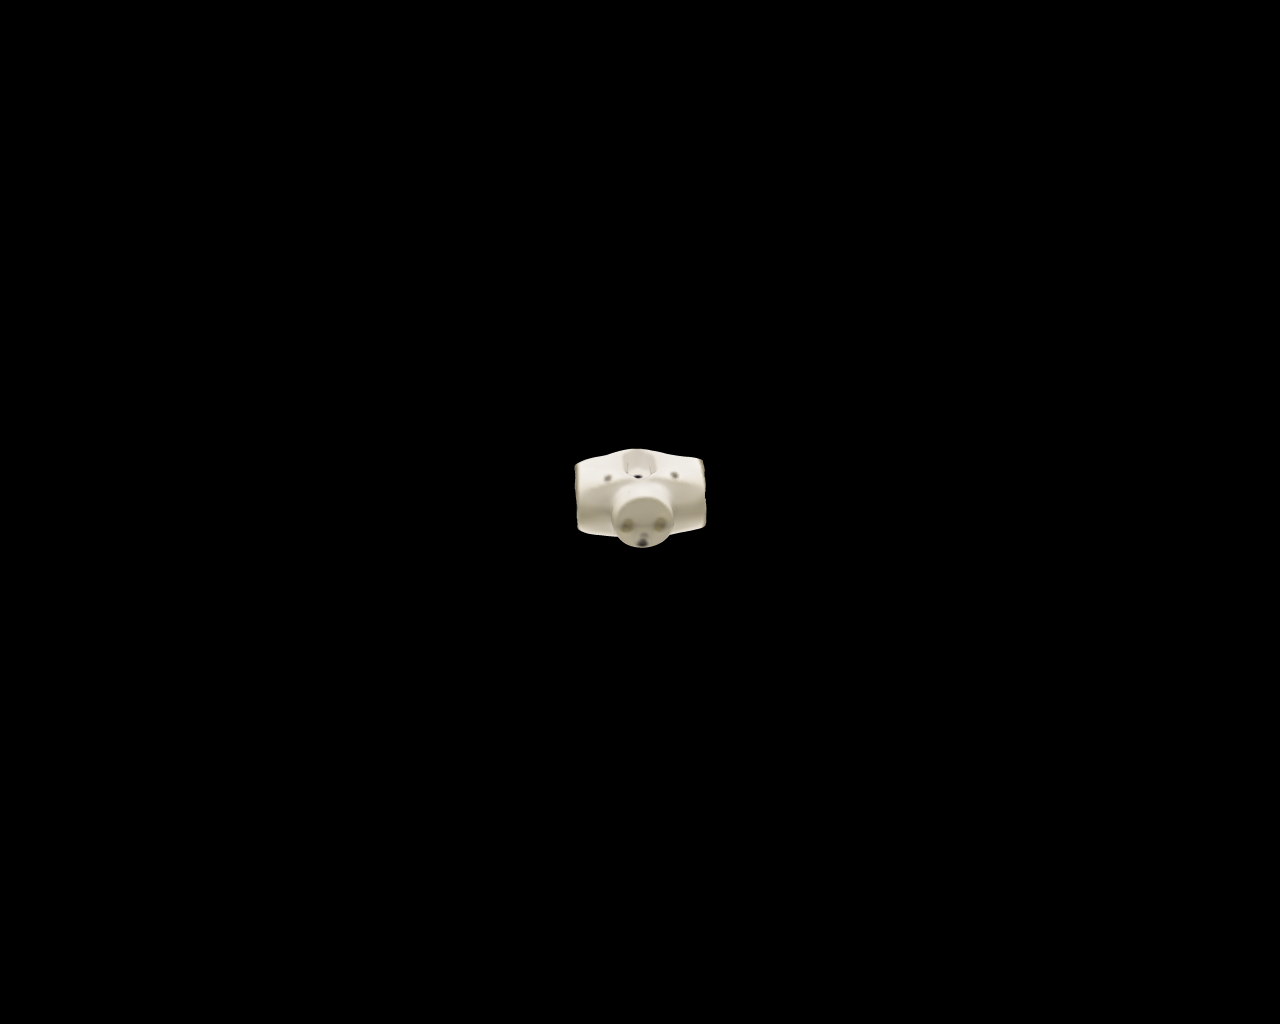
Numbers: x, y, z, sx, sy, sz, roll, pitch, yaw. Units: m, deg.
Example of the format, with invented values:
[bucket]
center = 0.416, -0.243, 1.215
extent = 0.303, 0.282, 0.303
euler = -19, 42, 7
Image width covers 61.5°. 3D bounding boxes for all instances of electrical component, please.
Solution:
[electrical component]
center = 0.001, -0.003, 0.650
extent = 0.077, 0.043, 0.079
euler = -1, 28, -2
